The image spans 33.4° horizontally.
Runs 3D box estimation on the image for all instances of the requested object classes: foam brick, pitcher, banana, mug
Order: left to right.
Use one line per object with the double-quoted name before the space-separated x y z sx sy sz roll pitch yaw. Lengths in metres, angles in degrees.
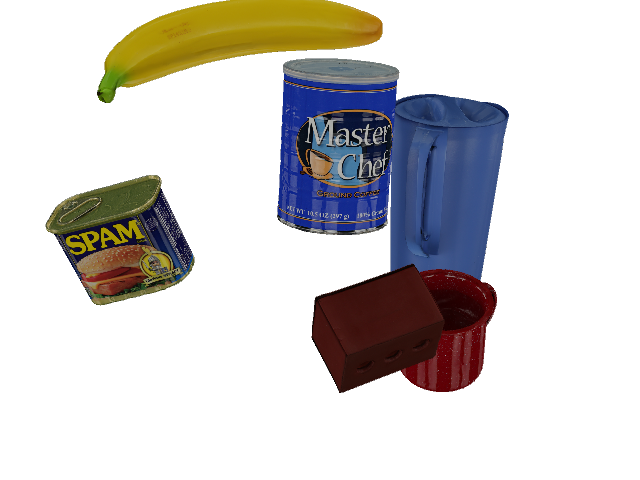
"banana" -0.059 -0.129 0.700 0.197 0.070 0.037 -18 -36 -18
"foam brick" 0.039 0.061 0.739 0.078 0.051 0.053 -19 -34 -17
"pitcher" 0.138 -0.041 1.250 0.149 0.243 0.145 -7 25 -20
"mug" 0.122 0.081 1.002 0.117 0.081 0.093 -30 44 -32

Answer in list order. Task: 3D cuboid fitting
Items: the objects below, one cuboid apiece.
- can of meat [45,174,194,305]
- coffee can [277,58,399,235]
"can of meat" -0.168 0.001 0.909 0.102 0.084 0.057 -13 31 15
"coffee can" 0.015 -0.086 0.959 0.103 0.140 0.103 3 17 -1
